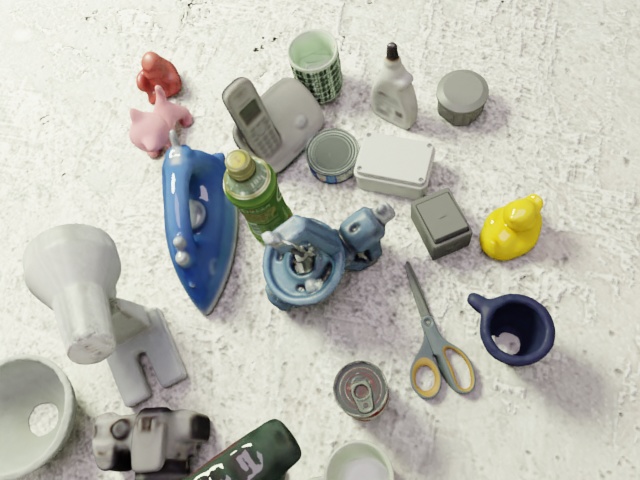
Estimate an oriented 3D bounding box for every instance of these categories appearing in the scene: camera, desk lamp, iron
[{"bbox_3d":[-0.225,0.293,0.748,0.143,0.101,0.137,-6,69,6],"label":"camera"},{"bbox_3d":[-0.287,0.102,0.769,0.118,0.214,0.203,-30,68,-4],"label":"desk lamp"},{"bbox_3d":[-0.191,-0.029,0.844,0.118,0.141,0.258,-9,68,4],"label":"iron"}]

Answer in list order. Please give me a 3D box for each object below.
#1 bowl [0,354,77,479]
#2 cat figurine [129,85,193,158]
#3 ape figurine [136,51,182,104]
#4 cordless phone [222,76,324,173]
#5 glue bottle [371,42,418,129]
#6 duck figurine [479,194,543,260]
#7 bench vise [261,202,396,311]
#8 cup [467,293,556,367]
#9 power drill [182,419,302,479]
[{"bbox_3d":[-0.410,0.249,0.804,0.167,0.075,0.167,-3,69,7],"label":"bowl"},{"bbox_3d":[-0.266,-0.188,0.928,0.067,0.118,0.128,6,70,10],"label":"cat figurine"},{"bbox_3d":[-0.279,-0.286,0.982,0.077,0.092,0.076,18,73,14],"label":"ape figurine"},{"bbox_3d":[-0.074,-0.200,0.870,0.094,0.185,0.148,36,78,19],"label":"cordless phone"},{"bbox_3d":[0.112,-0.237,0.865,0.078,0.173,0.037,33,77,18],"label":"glue bottle"},{"bbox_3d":[0.274,-0.024,0.809,0.104,0.086,0.077,-41,69,-8],"label":"duck figurine"},{"bbox_3d":[-0.002,-0.004,0.767,0.121,0.220,0.207,37,78,19],"label":"bench vise"},{"bbox_3d":[0.240,0.118,0.754,0.117,0.095,0.092,36,78,19],"label":"cup"},{"bbox_3d":[-0.115,0.305,0.670,0.230,0.209,0.075,-39,69,-8],"label":"power drill"}]
